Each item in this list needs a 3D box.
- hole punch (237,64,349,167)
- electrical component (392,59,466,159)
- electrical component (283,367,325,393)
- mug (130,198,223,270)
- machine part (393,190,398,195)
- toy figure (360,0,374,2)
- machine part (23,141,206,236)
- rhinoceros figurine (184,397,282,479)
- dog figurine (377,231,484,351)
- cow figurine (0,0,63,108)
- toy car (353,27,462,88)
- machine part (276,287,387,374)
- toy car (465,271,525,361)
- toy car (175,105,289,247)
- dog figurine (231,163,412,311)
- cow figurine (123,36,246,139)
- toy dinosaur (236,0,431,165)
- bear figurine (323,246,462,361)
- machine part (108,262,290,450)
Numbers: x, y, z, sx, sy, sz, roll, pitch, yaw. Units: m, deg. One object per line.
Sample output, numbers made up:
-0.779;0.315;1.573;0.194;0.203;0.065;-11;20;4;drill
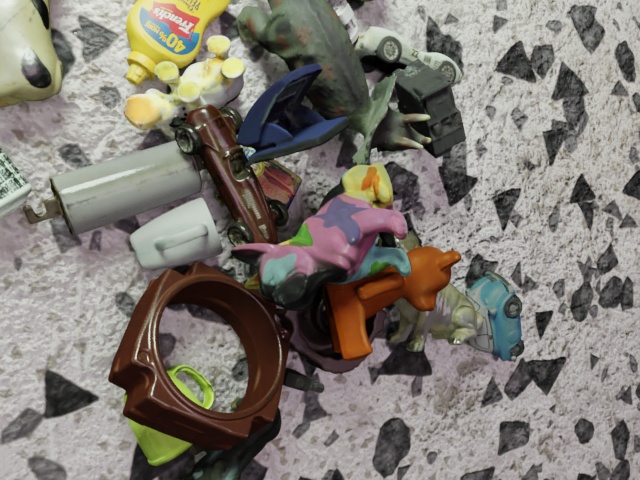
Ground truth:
-0.042;-0.155;0.672;0.092;0.116;0.142;64;33;-18;hole punch
0.169;-0.195;0.830;0.058;0.115;0.134;-26;127;-1;electrical component
-0.043;0.204;0.795;0.094;0.063;0.021;24;80;-25;electrical component
-0.188;0.001;0.698;0.107;0.110;0.080;-22;103;-13;mug
0.065;-0.045;0.865;0.084;0.039;0.139;45;73;-15;machine part
0.032;-0.439;0.814;0.180;0.082;0.089;29;71;-32;toy figure
-0.242;-0.068;0.681;0.243;0.079;0.079;-24;102;-26;machine part
-0.123;0.301;0.729;0.190;0.112;0.073;-46;113;-28;rhinoceros figurine
0.182;0.070;0.881;0.172;0.121;0.190;-6;92;-28;dog figurine
-0.349;-0.258;0.619;0.127;0.085;0.194;-15;95;-21;cow figurine
0.143;-0.290;0.881;0.201;0.074;0.056;11;86;-28;toy car
0.017;0.112;0.831;0.179;0.056;0.179;0;89;-27;machine part
0.297;0.143;0.962;0.103;0.109;0.161;-13;109;-5;toy car
-0.106;-0.079;0.691;0.089;0.053;0.202;-36;103;-46;toy car
-0.001;-0.002;0.693;0.219;0.192;0.108;-12;140;-3;dog figurine
-0.178;-0.189;0.713;0.167;0.098;0.068;-34;80;-15;cow figurine
0.000;-0.252;0.741;0.131;0.192;0.404;-46;113;-22;toy dinosaur
0.106;0.083;0.764;0.196;0.120;0.132;-10;88;-11;bear figurine
-0.142;0.144;0.681;0.201;0.087;0.201;32;43;-23;machine part
